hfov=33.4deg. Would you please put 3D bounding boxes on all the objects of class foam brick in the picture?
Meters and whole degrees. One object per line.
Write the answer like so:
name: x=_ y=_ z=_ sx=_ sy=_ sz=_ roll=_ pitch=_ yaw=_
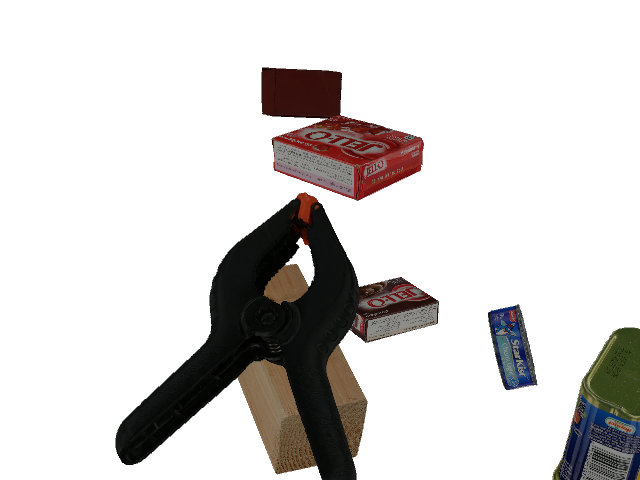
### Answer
foam brick: x=-0.021 y=-0.160 z=1.161 sx=0.078 sy=0.051 sz=0.053 roll=0 pitch=11 yaw=-18

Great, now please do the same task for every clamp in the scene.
clamp: x=-0.017 y=0.055 z=0.547 sx=0.120 sy=0.171 sz=0.039 roll=20 pitch=-26 yaw=12

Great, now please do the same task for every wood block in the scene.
wood block: x=-0.034 y=0.129 z=1.114 sx=0.090 sy=0.090 sz=0.206 roll=-9 pitch=42 yaw=-19

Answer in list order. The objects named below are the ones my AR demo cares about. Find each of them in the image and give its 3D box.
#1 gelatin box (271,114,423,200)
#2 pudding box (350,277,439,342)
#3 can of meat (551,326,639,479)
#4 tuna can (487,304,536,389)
gelatin box: x=0.020 y=-0.064 z=0.794 sx=0.089 sy=0.030 sz=0.073 roll=21 pitch=33 yaw=40
pudding box: x=0.083 y=0.088 z=1.381 sx=0.113 sy=0.039 sz=0.090 roll=-14 pitch=24 yaw=-25
can of meat: x=0.199 y=0.116 z=0.703 sx=0.057 sy=0.084 sz=0.101 roll=20 pitch=35 yaw=23
tuna can: x=0.200 y=0.112 z=1.111 sx=0.034 sy=0.086 sz=0.086 roll=-13 pitch=-3 yaw=11
